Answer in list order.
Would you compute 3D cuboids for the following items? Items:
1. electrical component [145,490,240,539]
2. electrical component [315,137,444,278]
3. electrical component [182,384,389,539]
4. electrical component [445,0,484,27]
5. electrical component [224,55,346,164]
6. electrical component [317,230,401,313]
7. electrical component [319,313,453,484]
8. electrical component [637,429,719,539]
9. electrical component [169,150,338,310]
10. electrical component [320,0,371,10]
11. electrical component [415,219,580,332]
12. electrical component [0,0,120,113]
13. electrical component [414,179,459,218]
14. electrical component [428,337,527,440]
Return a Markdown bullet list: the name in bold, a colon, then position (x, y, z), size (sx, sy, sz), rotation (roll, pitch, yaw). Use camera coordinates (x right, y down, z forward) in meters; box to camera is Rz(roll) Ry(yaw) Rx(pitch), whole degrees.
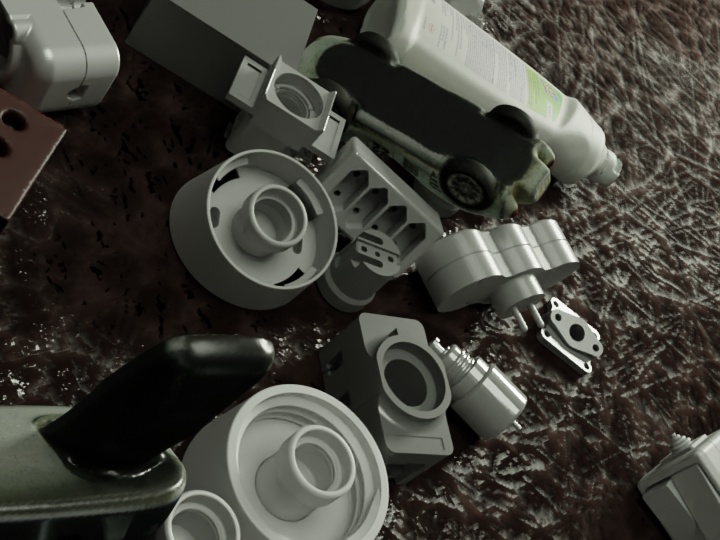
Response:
- **electrical component**: position (-0.086, 0.134, 0.526), size (0.040, 0.046, 0.040), rotation (21, 48, -26)
- **electrical component**: position (0.009, -0.049, 0.737), size (0.083, 0.047, 0.075), rotation (42, 15, -17)
- **electrical component**: position (-0.035, 0.113, 0.573), size (0.108, 0.060, 0.108), rotation (21, 48, -26)
- **electrical component**: position (0.074, -0.226, 0.914), size (0.077, 0.044, 0.079), rotation (-1, 34, -39)
- **electrical component**: position (-0.054, -0.099, 0.713), size (0.081, 0.064, 0.042), rotation (31, 44, -17)
- **electrical component**: position (0.000, 0.000, 0.695), size (0.040, 0.046, 0.040), rotation (20, 51, -26)
- **electrical component**: position (0.017, 0.076, 0.646), size (0.050, 0.056, 0.089), rotation (10, 54, -34)
- **electrical component**: position (0.245, 0.161, 0.762), size (0.061, 0.062, 0.096), rotation (-20, 74, -45)
- **electrical component**: position (-0.065, -0.025, 0.667), size (0.099, 0.064, 0.099), rotation (13, 66, -30)
- **electrical component**: position (-0.015, -0.263, 0.867), size (0.099, 0.064, 0.099), rotation (21, 48, -26)
- **electrical component**: position (0.108, 0.011, 0.771), size (0.138, 0.052, 0.073), rotation (-8, 65, -42)
- **electrical component**: position (-0.195, -0.143, 0.640), size (0.059, 0.054, 0.095), rotation (-18, 72, -45)
- **electrical component**: position (0.069, -0.067, 0.802), size (0.040, 0.046, 0.040), rotation (21, 48, -26)
- **electrical component**: position (0.074, 0.076, 0.703), size (0.078, 0.040, 0.040), rotation (45, 42, -2)
